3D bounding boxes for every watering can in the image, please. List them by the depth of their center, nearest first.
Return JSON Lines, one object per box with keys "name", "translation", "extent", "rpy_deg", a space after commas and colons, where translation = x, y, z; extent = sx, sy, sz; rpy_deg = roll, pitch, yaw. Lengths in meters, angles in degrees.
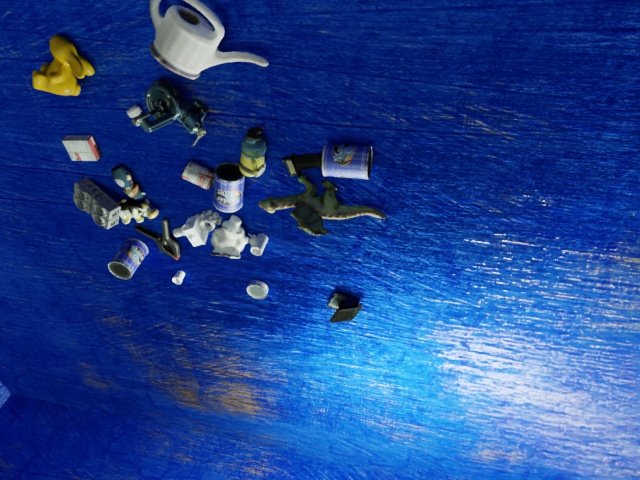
{"name": "watering can", "translation": [-0.331, -0.538, 1.439], "extent": [0.345, 0.106, 0.220], "rpy_deg": [35, 133, -15]}

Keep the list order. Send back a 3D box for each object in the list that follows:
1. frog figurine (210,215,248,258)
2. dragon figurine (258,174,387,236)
{"name": "frog figurine", "translation": [-0.338, -0.020, 1.937], "extent": [0.138, 0.123, 0.158], "rpy_deg": [13, 98, 17]}
{"name": "dragon figurine", "translation": [0.005, -0.083, 1.654], "extent": [0.411, 0.248, 0.119], "rpy_deg": [16, 129, 6]}
